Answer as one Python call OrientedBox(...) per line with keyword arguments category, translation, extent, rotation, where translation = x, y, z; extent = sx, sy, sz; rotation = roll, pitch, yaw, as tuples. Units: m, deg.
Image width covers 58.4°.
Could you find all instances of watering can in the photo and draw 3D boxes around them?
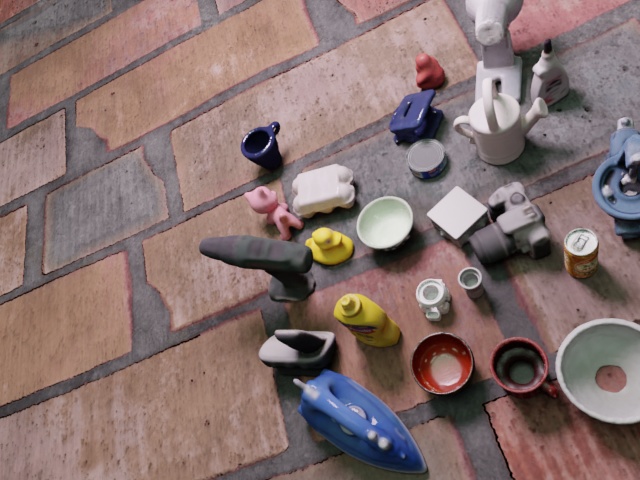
OrientedBox(category="watering can", translation=(0.355, -0.245, 1.136), extent=(0.172, 0.195, 0.101), rotation=(-22, 57, 12))

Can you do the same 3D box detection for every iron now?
OrientedBox(category="iron", translation=(0.065, 0.320, 1.003), extent=(0.257, 0.142, 0.119), rotation=(26, 77, 33))

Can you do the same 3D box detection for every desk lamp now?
OrientedBox(category="desk lamp", translation=(0.373, -0.430, 1.213), extent=(0.117, 0.214, 0.203), rotation=(-2, 64, 24))

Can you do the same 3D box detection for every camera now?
OrientedBox(category="camera", translation=(0.346, -0.024, 1.081), extent=(0.136, 0.101, 0.143), rotation=(-26, 56, 10))

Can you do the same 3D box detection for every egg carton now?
OrientedBox(category="egg carton", translation=(0.008, -0.110, 1.298), extent=(0.150, 0.070, 0.107), rotation=(-14, 59, 17))

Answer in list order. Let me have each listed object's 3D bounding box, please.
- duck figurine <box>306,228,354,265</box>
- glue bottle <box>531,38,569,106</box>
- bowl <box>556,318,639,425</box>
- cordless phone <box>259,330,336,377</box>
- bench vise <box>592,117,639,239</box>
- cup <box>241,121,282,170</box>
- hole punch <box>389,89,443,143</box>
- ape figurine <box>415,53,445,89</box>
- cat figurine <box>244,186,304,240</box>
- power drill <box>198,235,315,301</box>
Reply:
OrientedBox(category="duck figurine", translation=(0.011, 0.004, 1.226), extent=(0.104, 0.086, 0.077), rotation=(0, 65, 24))
OrientedBox(category="glue bottle", translation=(0.459, -0.339, 1.151), extent=(0.078, 0.174, 0.037), rotation=(-34, 55, 5))
OrientedBox(category="bowl", translation=(0.468, 0.215, 0.916), extent=(0.167, 0.075, 0.167), rotation=(-10, 61, 19))
OrientedBox(category="cordless phone", translation=(-0.061, 0.197, 1.097), extent=(0.147, 0.186, 0.094), rotation=(-7, 62, 21))
OrientedBox(category="bench vise", translation=(0.521, -0.132, 0.986), extent=(0.121, 0.220, 0.207), rotation=(-19, 58, 15))
OrientedBox(category="cup", translation=(-0.126, -0.226, 1.404), extent=(0.091, 0.095, 0.118), rotation=(34, 81, 34))
OrientedBox(category="hole punch", translation=(0.208, -0.278, 1.282), extent=(0.100, 0.091, 0.109), rotation=(16, 72, 30))
OrientedBox(category="ape figurine", translation=(0.247, -0.398, 1.327), extent=(0.076, 0.092, 0.078), rotation=(36, 82, 34))
OrientedBox(category="cat figurine", translation=(-0.111, -0.073, 1.302), extent=(0.067, 0.118, 0.127), rotation=(-45, 55, -3))
OrientedBox(category="power drill", translation=(-0.107, 0.054, 1.179), extent=(0.228, 0.209, 0.075), rotation=(0, 64, 24))
